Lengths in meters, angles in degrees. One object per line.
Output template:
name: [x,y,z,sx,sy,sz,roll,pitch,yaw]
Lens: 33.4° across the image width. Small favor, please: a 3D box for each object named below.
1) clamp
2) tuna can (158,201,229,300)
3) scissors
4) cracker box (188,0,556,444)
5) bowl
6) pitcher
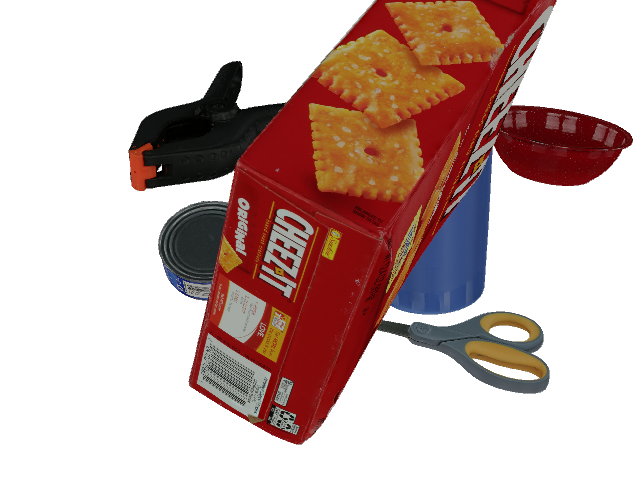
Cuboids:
clamp: [-0.074,-0.084,0.747,0.171,0.039,0.120,-24,34,-37]
tuna can: [-0.095,0.009,0.922,0.086,0.086,0.034,0,-36,3]
scissors: [0.098,0.070,0.883,0.202,0.016,0.096,22,37,20]
cracker box: [0.029,-0.030,0.506,0.072,0.213,0.164,29,-40,10]
bowl: [0.255,-0.101,1.172,0.162,0.055,0.162,6,22,-3]
pitcher: [0.106,-0.061,1.033,0.149,0.243,0.145,-16,26,-25]
